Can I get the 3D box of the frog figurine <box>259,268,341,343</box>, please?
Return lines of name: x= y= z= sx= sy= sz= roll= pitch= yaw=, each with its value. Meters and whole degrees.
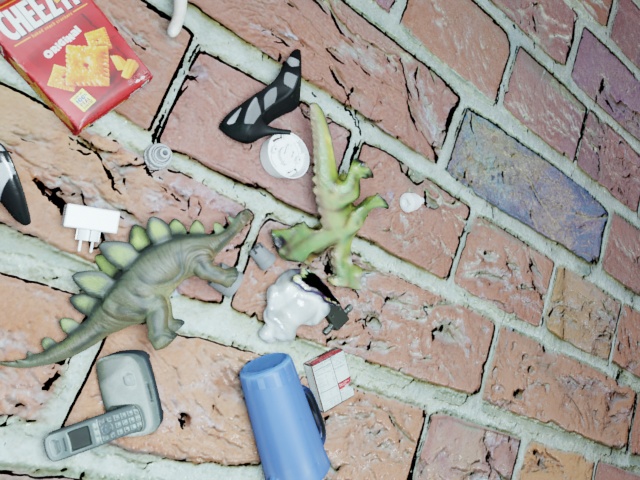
frog figurine: x=-0.056 y=0.142 z=1.063 sx=0.136 sy=0.125 sz=0.158 roll=27 pitch=111 yaw=-38

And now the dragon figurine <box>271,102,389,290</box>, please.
dragon figurine: x=0.003 y=-0.054 z=1.071 sx=0.245 sy=0.123 sz=0.403 roll=-45 pitch=122 yaw=-17

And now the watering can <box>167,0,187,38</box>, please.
watering can: x=-0.241 y=-0.551 z=0.946 sx=0.222 sy=0.103 sz=0.354 roll=42 pitch=61 yaw=-25
